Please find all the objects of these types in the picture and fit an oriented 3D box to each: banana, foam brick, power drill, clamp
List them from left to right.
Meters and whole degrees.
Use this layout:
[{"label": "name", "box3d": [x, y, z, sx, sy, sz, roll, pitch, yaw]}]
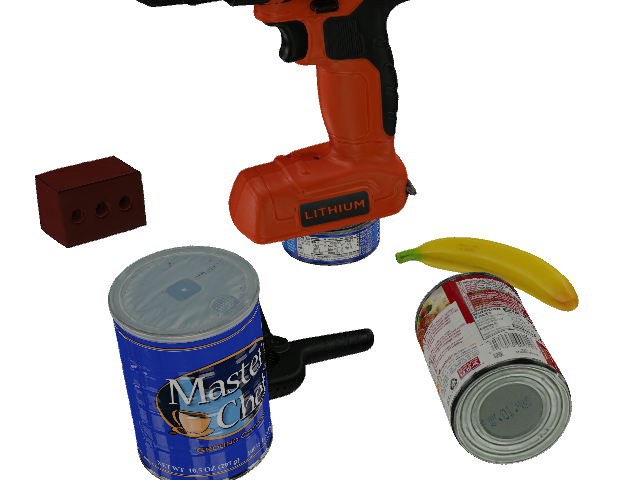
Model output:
[{"label": "foam brick", "box3d": [-0.198, -0.034, 0.919, 0.078, 0.053, 0.051, -19, 32, -31]}, {"label": "clamp", "box3d": [-0.040, 0.122, 1.143, 0.165, 0.036, 0.209, 13, 26, 12]}, {"label": "power drill", "box3d": [-0.015, -0.091, 0.574, 0.184, 0.188, 0.057, -12, 37, -17]}, {"label": "banana", "box3d": [0.174, 0.030, 1.060, 0.198, 0.037, 0.069, 14, 40, 35]}]

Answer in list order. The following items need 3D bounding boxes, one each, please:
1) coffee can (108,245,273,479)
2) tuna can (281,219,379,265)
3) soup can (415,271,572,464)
[{"label": "coffee can", "box3d": [-0.089, 0.089, 0.759, 0.103, 0.140, 0.103, -2, 34, 1]}, {"label": "tuna can", "box3d": [0.008, -0.013, 0.904, 0.086, 0.034, 0.086, -2, 29, 1]}, {"label": "soup can", "box3d": [0.097, 0.070, 0.611, 0.068, 0.068, 0.102, 0, 26, -7]}]
